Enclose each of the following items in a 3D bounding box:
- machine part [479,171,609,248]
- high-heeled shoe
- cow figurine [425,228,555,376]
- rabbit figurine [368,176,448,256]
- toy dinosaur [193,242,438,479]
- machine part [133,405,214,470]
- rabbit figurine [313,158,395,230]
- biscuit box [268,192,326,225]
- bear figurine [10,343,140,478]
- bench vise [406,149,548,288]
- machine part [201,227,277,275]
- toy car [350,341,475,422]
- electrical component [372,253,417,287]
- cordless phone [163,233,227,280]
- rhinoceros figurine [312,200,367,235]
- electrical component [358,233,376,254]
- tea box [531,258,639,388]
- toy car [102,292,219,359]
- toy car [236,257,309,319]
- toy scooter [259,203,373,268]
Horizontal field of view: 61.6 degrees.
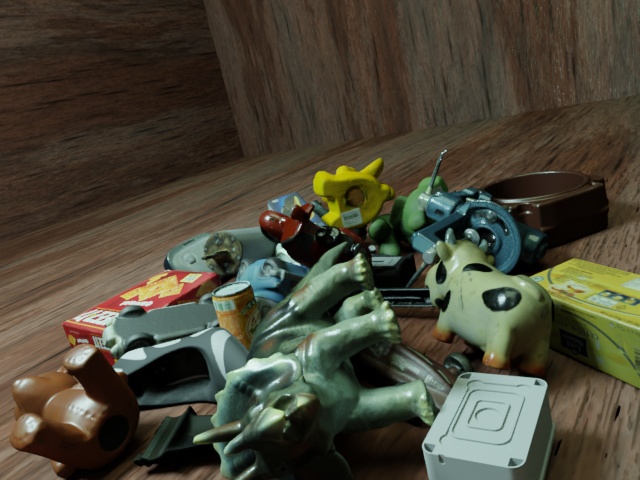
[{"bbox_3d":[0.379,-0.059,0.948,0.201,0.087,0.201,-19,17,-13],"label":"machine part"},{"bbox_3d":[-0.171,0.169,0.633,0.145,0.086,0.249,-28,16,-33],"label":"high-heeled shoe"},{"bbox_3d":[0.178,0.060,0.600,0.085,0.127,0.195,17,2,-18],"label":"cow figurine"},{"bbox_3d":[0.159,-0.019,1.005,0.170,0.121,0.159,-24,11,46],"label":"rabbit figurine"},{"bbox_3d":[-0.013,0.112,0.532,0.192,0.131,0.405,-22,15,1],"label":"toy dinosaur"},{"bbox_3d":[-0.114,0.199,0.553,0.139,0.039,0.084,-11,11,15],"label":"machine part"},{"bbox_3d":[0.055,-0.095,1.012,0.162,0.121,0.173,-26,14,-8],"label":"rabbit figurine"},{"bbox_3d":[-0.024,-0.007,0.923,0.063,0.059,0.203,-20,40,-19],"label":"biscuit box"},{"bbox_3d":[-0.298,0.182,0.607,0.196,0.131,0.120,6,52,36],"label":"bear figurine"},{"bbox_3d":[0.210,-0.017,0.806,0.240,0.128,0.224,-20,50,-42],"label":"bench vise"},{"bbox_3d":[-0.134,0.016,0.971,0.079,0.079,0.243,-7,1,21],"label":"machine part"},{"bbox_3d":[0.081,0.133,0.594,0.089,0.053,0.202,-18,15,-25],"label":"toy car"},{"bbox_3d":[0.089,0.055,0.864,0.119,0.047,0.075,-1,19,34],"label":"electrical component"},{"bbox_3d":[-0.195,0.061,1.051,0.184,0.088,0.146,16,27,24],"label":"cordless phone"},{"bbox_3d":[0.004,-0.026,1.103,0.191,0.112,0.073,1,21,19],"label":"rhinoceros figurine"},{"bbox_3d":[0.056,0.031,0.949,0.102,0.078,0.045,-16,-10,-29],"label":"electrical component"},{"bbox_3d":[0.299,0.080,0.562,0.098,0.068,0.170,-18,15,-16],"label":"tea box"},{"bbox_3d":[-0.206,0.126,0.775,0.202,0.056,0.074,-8,37,-26],"label":"toy car"},{"bbox_3d":[-0.063,0.084,0.782,0.109,0.103,0.162,18,-11,-24],"label":"toy car"},{"bbox_3d":[-0.002,-0.002,0.765,0.184,0.075,0.135,26,-19,0],"label":"toy scooter"}]
